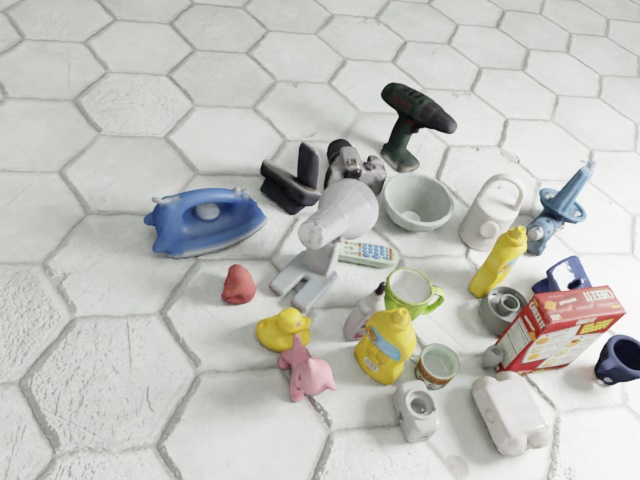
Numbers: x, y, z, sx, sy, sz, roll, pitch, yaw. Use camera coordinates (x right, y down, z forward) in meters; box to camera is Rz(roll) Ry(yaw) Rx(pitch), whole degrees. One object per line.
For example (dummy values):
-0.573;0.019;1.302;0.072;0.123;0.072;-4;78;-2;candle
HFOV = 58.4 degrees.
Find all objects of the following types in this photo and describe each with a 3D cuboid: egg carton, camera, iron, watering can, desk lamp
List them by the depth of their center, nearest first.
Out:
0.342;0.313;1.038;0.107;0.069;0.150;-9;54;-19;egg carton
0.010;0.004;1.123;0.117;0.213;0.204;33;52;15;desk lamp
-0.223;-0.059;1.171;0.259;0.141;0.118;-14;55;-22;iron
0.389;-0.064;1.275;0.101;0.194;0.173;7;50;-6;watering can
0.076;-0.183;1.365;0.143;0.101;0.136;-3;52;-14;camera

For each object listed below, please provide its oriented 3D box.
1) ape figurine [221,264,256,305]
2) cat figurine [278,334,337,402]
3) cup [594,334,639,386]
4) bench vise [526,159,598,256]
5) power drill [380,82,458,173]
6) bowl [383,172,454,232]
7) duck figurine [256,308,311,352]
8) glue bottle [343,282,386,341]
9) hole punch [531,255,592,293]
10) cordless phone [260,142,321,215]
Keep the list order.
-0.159;0.079;1.104;0.076;0.092;0.078;33;52;15;ape figurine
-0.022;0.224;0.999;0.067;0.118;0.127;-13;55;-21;cat figurine
0.575;0.250;1.124;0.118;0.095;0.091;-15;56;-23;cup
0.553;-0.069;1.298;0.121;0.220;0.208;25;50;9;bench vise
0.225;-0.269;1.398;0.076;0.208;0.229;-25;60;-28;power drill
0.219;-0.074;1.324;0.167;0.075;0.167;6;50;-7;bowl
-0.065;0.158;1.064;0.104;0.086;0.077;7;50;-7;duck figurine
0.095;0.130;1.066;0.078;0.173;0.037;-10;54;-20;glue bottle
0.537;0.100;1.241;0.109;0.091;0.101;-22;59;-27;hole punch
-0.059;-0.161;1.262;0.147;0.185;0.094;33;52;15;cordless phone
